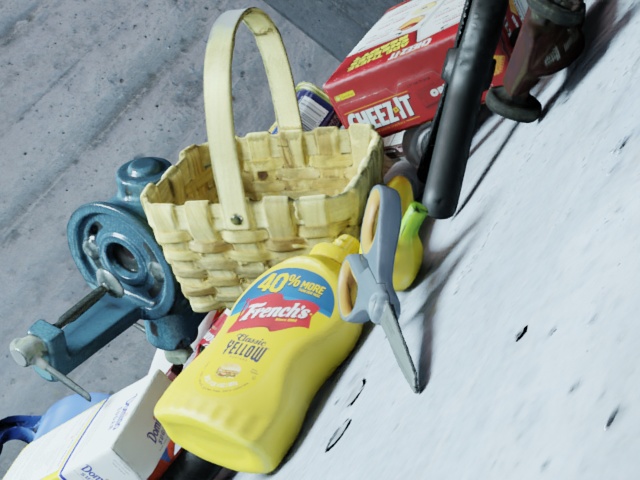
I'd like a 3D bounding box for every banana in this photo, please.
[{"bbox_3d":[0.054,-0.002,0.749,0.070,0.037,0.198,-59,6,8],"label":"banana"}]

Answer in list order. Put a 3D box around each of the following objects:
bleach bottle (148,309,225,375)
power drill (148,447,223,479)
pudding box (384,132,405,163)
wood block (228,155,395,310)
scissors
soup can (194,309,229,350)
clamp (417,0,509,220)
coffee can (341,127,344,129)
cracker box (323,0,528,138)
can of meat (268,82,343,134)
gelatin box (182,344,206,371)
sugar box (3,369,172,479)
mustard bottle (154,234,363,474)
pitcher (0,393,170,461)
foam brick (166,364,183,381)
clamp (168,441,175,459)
[{"bbox_3d":[-0.130,0.088,1.188,0.102,0.068,0.251,-21,-43,-50],"label":"bleach bottle"},{"bbox_3d":[-0.088,0.155,0.853,0.188,0.057,0.184,-51,5,20],"label":"power drill"},{"bbox_3d":[0.103,-0.117,1.044,0.113,0.039,0.090,-52,21,-21],"label":"pudding box"},{"bbox_3d":[-0.006,0.002,1.036,0.206,0.090,0.090,-48,6,40],"label":"wood block"},{"bbox_3d":[0.039,0.018,0.598,0.202,0.016,0.096,-155,79,-79],"label":"scissors"},{"bbox_3d":[-0.078,0.099,1.144,0.102,0.068,0.068,-52,4,-7],"label":"soup can"},{"bbox_3d":[0.108,-0.118,0.781,0.164,0.036,0.210,-77,1,-71],"label":"clamp"},{"bbox_3d":[0.025,-0.069,1.191,0.103,0.103,0.140,-53,4,-4],"label":"coffee can"},{"bbox_3d":[0.116,-0.175,0.958,0.164,0.072,0.213,-18,22,29],"label":"cracker box"},{"bbox_3d":[-0.027,-0.090,1.013,0.084,0.057,0.102,-57,6,-22],"label":"can of meat"},{"bbox_3d":[-0.089,0.130,0.965,0.030,0.073,0.089,-54,5,-4],"label":"gelatin box"},{"bbox_3d":[-0.188,0.176,0.849,0.177,0.048,0.093,-28,21,33],"label":"sugar box"},{"bbox_3d":[-0.024,0.067,0.740,0.096,0.058,0.191,8,48,37],"label":"mustard bottle"},{"bbox_3d":[-0.239,0.257,0.961,0.149,0.145,0.242,-18,25,18],"label":"pitcher"},{"bbox_3d":[-0.140,0.173,1.129,0.051,0.078,0.053,-53,4,6],"label":"foam brick"},{"bbox_3d":[-0.222,0.257,1.116,0.172,0.120,0.039,-47,33,23],"label":"clamp"}]
